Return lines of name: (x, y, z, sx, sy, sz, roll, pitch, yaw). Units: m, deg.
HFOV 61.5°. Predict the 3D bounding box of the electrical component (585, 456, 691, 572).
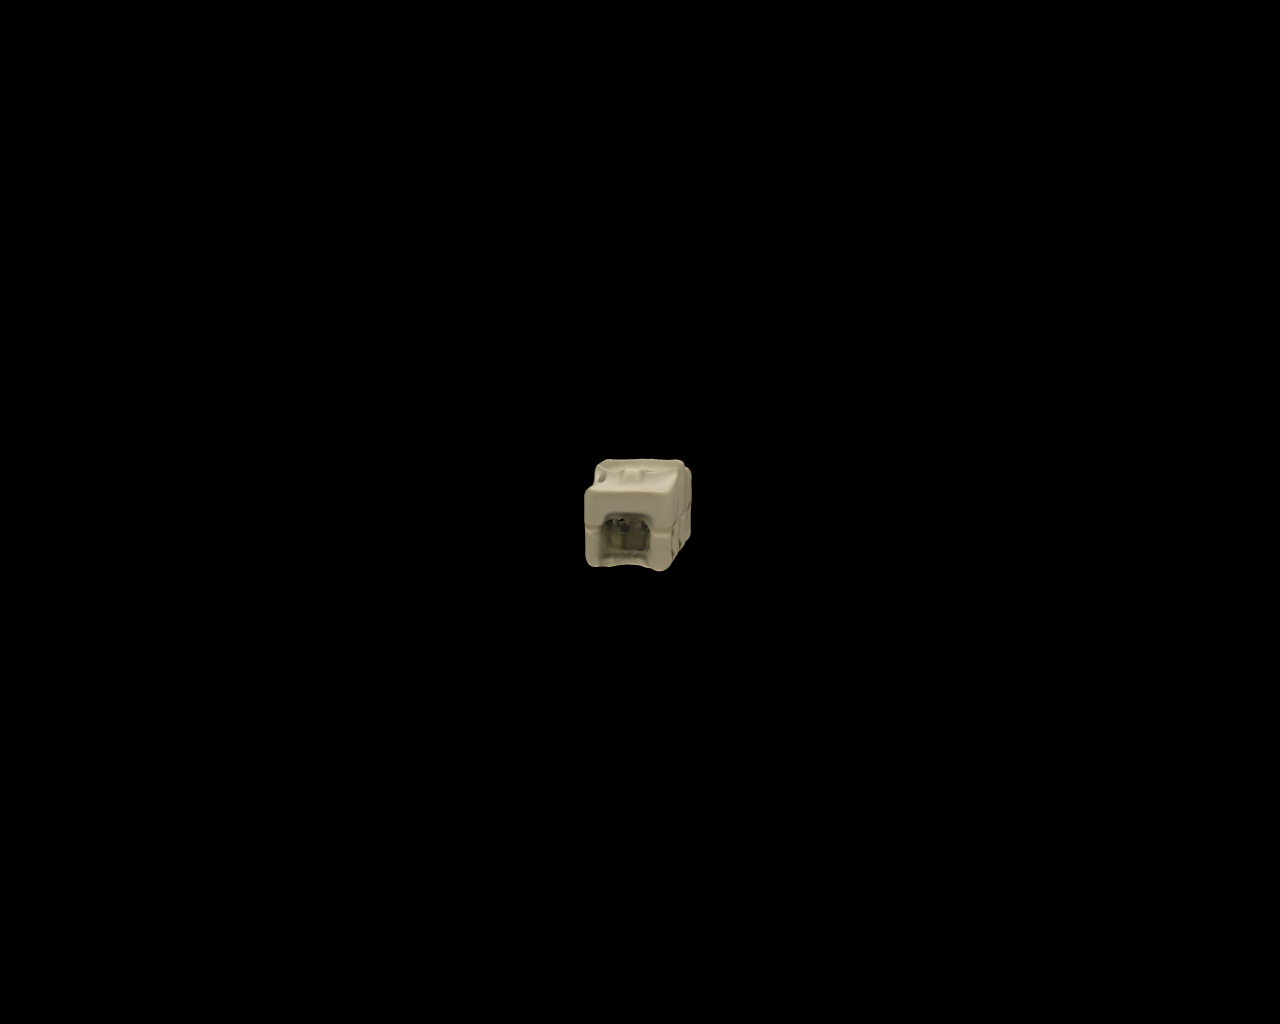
electrical component: (0.001, -0.003, 0.650, 0.050, 0.055, 0.089, 2, 12, 11)
